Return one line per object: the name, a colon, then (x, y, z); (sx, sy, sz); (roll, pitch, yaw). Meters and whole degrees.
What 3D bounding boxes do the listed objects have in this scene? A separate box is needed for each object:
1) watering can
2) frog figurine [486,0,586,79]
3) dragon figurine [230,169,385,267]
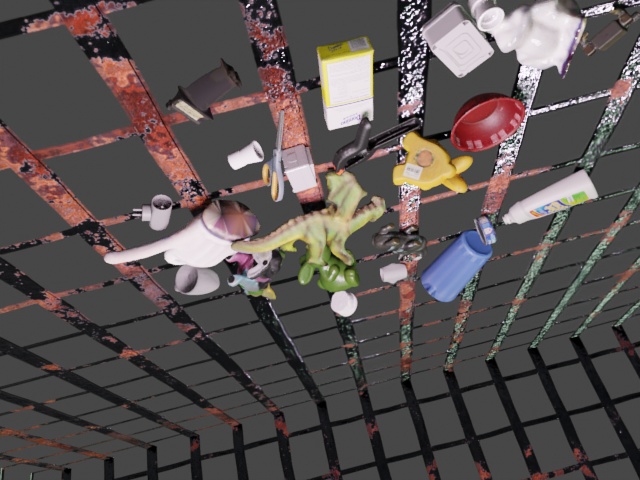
watering can: (-0.285, -0.001, 1.172); (0.221, 0.105, 0.348); (-37, 158, 34)
frog figurine: (0.375, -0.371, 0.914); (0.160, 0.124, 0.135); (19, 162, 14)
dragon figurine: (0.004, -0.061, 1.217); (0.410, 0.124, 0.239); (4, 115, -40)
